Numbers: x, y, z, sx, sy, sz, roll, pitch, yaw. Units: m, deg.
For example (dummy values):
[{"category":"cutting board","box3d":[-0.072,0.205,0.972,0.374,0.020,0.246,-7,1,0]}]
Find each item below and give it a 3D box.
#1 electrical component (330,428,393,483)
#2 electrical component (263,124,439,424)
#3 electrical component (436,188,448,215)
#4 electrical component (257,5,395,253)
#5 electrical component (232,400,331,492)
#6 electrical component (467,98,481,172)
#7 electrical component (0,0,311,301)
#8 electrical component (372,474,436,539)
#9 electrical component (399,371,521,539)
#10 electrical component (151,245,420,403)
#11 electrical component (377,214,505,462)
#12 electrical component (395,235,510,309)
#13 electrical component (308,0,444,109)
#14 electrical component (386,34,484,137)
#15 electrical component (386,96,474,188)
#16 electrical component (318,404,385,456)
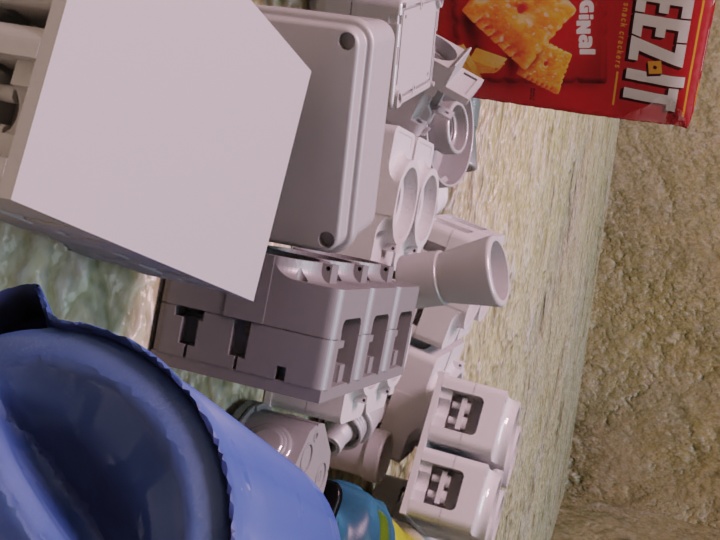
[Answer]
[{"category":"electrical component","box3d":[-0.002,0.137,0.815,0.040,0.046,0.040,12,90,-73]},{"category":"electrical component","box3d":[0.000,0.000,0.708,0.105,0.060,0.186,2,100,-73]},{"category":"electrical component","box3d":[0.049,-0.055,0.875,0.061,0.035,0.035,-46,144,-58]},{"category":"electrical component","box3d":[-0.031,-0.071,0.531,0.057,0.078,0.113,-41,140,-68]},{"category":"electrical component","box3d":[-0.054,0.120,0.629,0.080,0.051,0.080,12,90,-73]},{"category":"electrical component","box3d":[0.085,-0.122,0.940,0.044,0.044,0.065,30,67,-72]},{"category":"electrical component","box3d":[-0.086,-0.059,0.390,0.186,0.060,0.105,35,68,-72]},{"category":"electrical component","box3d":[0.013,0.285,0.940,0.105,0.060,0.186,81,26,-50]},{"category":"electrical component","box3d":[0.085,0.158,0.847,0.186,0.060,0.105,65,40,-69]},{"category":"electrical component","box3d":[-0.032,0.022,0.567,0.150,0.089,0.061,1,101,-73]},{"category":"electrical component","box3d":[0.057,0.053,0.872,0.186,0.060,0.105,-70,165,10]},{"category":"electrical component","box3d":[0.055,0.004,0.664,0.044,0.065,0.044,-8,90,-67]},{"category":"electrical component","box3d":[0.010,-0.138,0.646,0.096,0.061,0.061,-43,141,-62]},{"category":"electrical component","box3d":[0.038,-0.130,0.733,0.063,0.081,0.042,-63,174,34]},{"category":"electrical component","box3d":[0.047,-0.108,0.825,0.099,0.064,0.099,-11,103,-61]},{"category":"electrical component","box3d":[-0.010,0.109,0.776,0.062,0.043,0.043,-53,150,-53]}]
